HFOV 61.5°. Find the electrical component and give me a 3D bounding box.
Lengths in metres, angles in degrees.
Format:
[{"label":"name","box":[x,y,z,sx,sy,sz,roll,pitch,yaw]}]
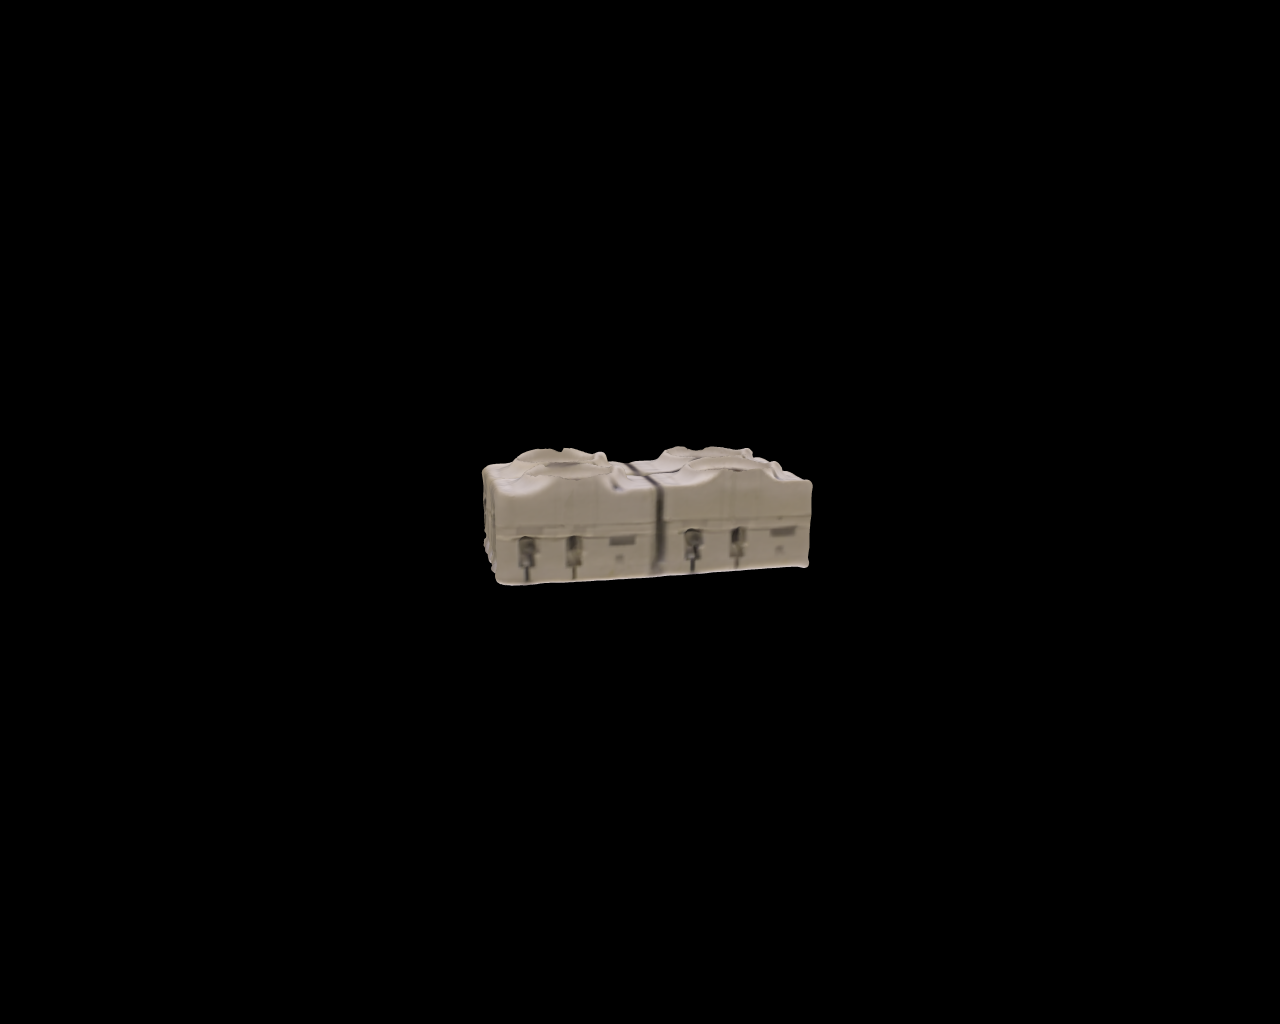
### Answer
[{"label":"electrical component","box":[0.001,-0.003,0.650,0.186,0.060,0.105,-2,12,-12]}]
